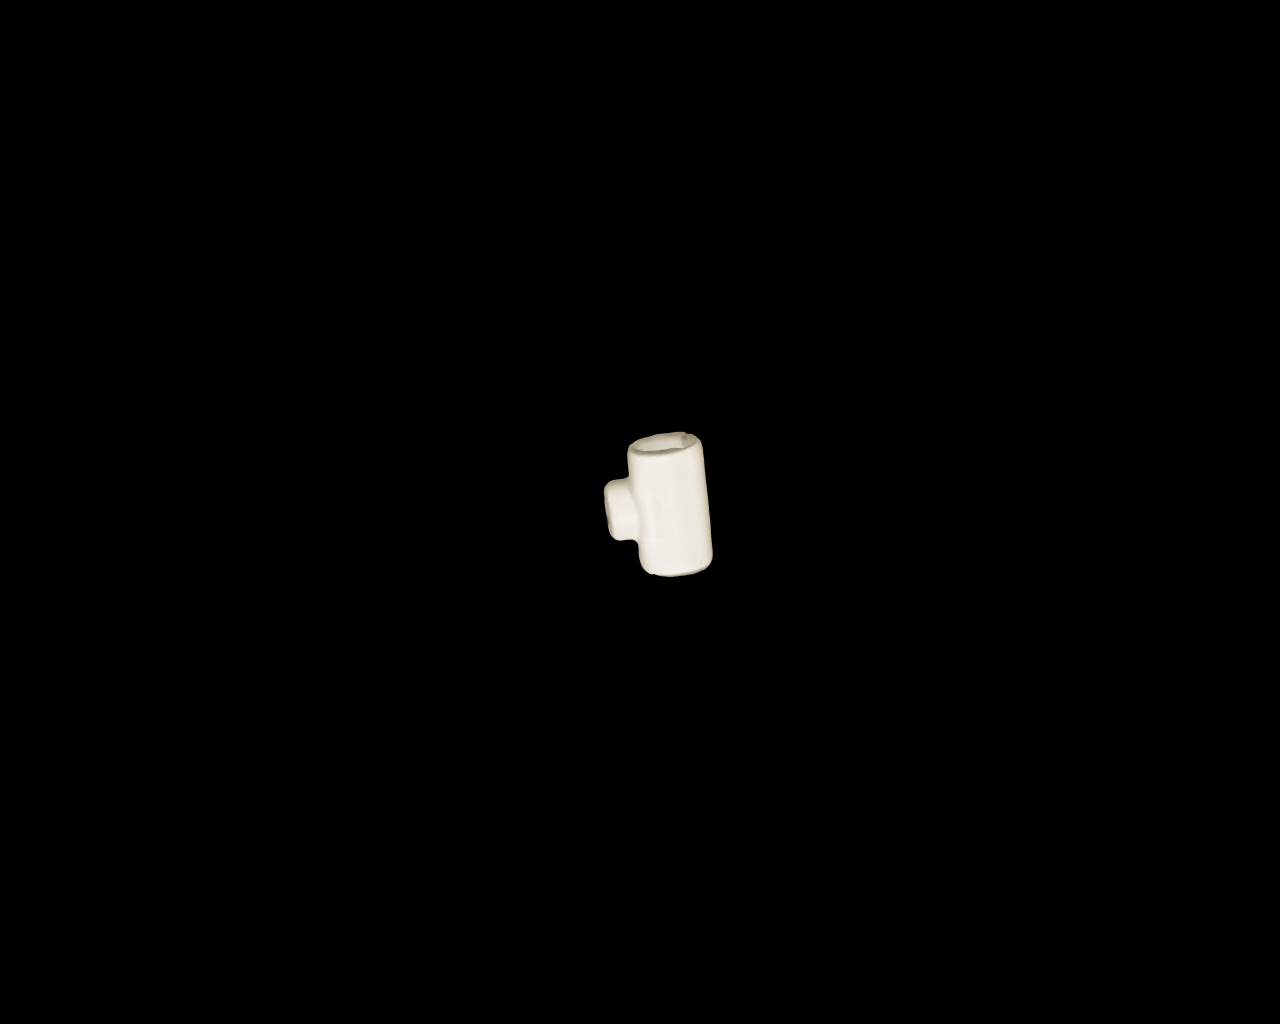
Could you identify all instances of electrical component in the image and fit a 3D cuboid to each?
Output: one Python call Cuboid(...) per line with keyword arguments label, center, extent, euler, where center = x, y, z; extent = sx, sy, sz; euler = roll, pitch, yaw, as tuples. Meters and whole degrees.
Cuboid(label="electrical component", center=(0.001, -0.003, 0.650), extent=(0.079, 0.077, 0.043), euler=(-7, 20, 2))
